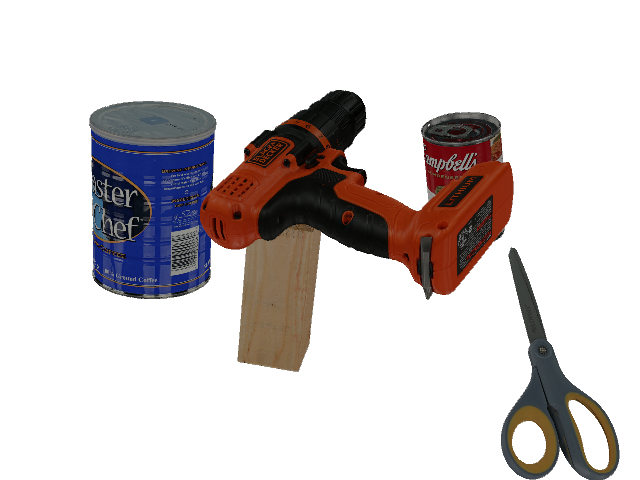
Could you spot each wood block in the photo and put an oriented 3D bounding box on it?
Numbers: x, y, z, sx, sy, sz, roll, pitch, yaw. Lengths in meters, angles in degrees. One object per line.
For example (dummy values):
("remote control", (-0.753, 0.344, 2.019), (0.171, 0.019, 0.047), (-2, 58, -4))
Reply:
("wood block", (-0.056, 0.063, 1.467), (0.090, 0.206, 0.090), (9, 21, 6))

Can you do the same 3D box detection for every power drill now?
("power drill", (0.035, -0.039, 0.750), (0.188, 0.057, 0.184), (16, 44, 29))

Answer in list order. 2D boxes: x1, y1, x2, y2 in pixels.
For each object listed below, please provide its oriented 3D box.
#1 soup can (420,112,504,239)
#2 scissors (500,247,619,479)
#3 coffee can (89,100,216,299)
("soup can", (0.126, -0.053, 0.935), (0.068, 0.102, 0.068), (-6, 28, 3))
("scissors", (0.160, 0.101, 0.836), (0.096, 0.202, 0.016), (-20, -28, -14))
("coffee can", (-0.141, -0.036, 0.896), (0.103, 0.140, 0.103), (3, 23, -2))
